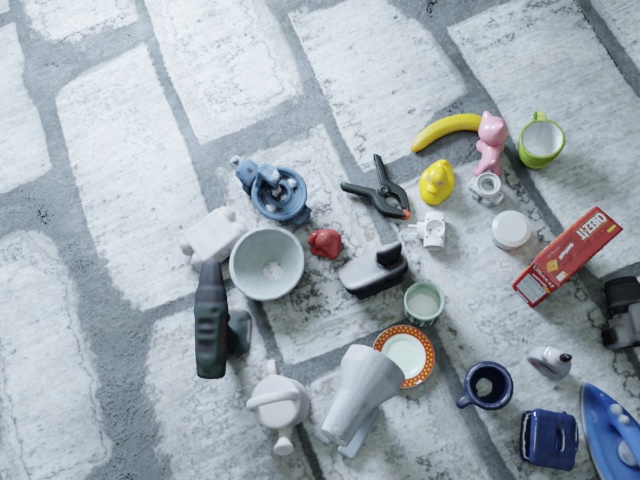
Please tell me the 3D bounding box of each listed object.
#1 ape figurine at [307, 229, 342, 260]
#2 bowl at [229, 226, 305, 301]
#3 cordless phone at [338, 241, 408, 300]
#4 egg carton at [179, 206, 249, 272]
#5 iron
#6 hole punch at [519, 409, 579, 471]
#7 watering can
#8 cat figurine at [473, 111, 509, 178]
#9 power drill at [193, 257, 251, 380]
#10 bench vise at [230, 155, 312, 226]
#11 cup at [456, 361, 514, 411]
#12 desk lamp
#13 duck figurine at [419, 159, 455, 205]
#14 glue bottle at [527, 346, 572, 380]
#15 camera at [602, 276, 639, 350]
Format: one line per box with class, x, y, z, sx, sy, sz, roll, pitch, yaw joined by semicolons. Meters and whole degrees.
ape figurine;0.011;0.004;1.251;0.076;0.092;0.077;-35;72;-4
bowl;-0.110;0.058;1.260;0.167;0.075;0.167;-2;73;7
cordless phone;0.107;0.048;1.176;0.147;0.185;0.094;-28;72;-1
egg carton;-0.238;-0.001;1.297;0.150;0.069;0.107;-40;72;-5
iron;0.562;0.378;1.040;0.118;0.141;0.258;-23;72;0
hole punch;0.438;0.375;1.084;0.101;0.091;0.109;6;74;9
watering can;-0.080;0.322;1.113;0.101;0.194;0.172;-34;72;-3
cat figurine;0.378;-0.213;1.255;0.067;0.118;0.128;4;74;9
power drill;-0.203;0.169;1.168;0.075;0.208;0.229;-3;73;7
bench vise;-0.124;-0.118;1.239;0.207;0.220;0.121;18;76;13
cup;0.314;0.295;1.122;0.118;0.095;0.091;-34;72;-3
desk lamp;0.069;0.312;1.086;0.117;0.214;0.203;27;79;15
duck figurine;0.260;-0.137;1.265;0.077;0.086;0.105;22;77;13
glue bottle;0.445;0.228;1.084;0.078;0.173;0.037;32;80;16
camera;0.629;0.138;1.125;0.143;0.101;0.137;-10;72;5
